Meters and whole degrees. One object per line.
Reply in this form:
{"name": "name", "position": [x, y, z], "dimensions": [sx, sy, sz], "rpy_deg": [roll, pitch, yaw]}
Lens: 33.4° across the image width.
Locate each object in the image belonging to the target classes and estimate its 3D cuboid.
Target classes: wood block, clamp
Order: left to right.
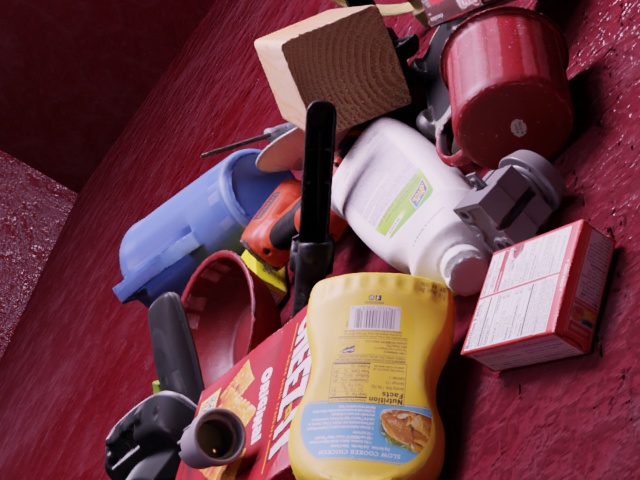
{"name": "clamp", "position": [-0.006, 0.001, 0.879], "dimensions": [0.210, 0.036, 0.164], "rpy_deg": [96, 179, -55]}
{"name": "wood block", "position": [0.006, -0.158, 0.984], "dimensions": [0.091, 0.090, 0.206], "rpy_deg": [-23, 14, -4]}
{"name": "clamp", "position": [0.065, -0.185, 1.041], "dimensions": [0.039, 0.171, 0.120], "rpy_deg": [-30, 59, 0]}

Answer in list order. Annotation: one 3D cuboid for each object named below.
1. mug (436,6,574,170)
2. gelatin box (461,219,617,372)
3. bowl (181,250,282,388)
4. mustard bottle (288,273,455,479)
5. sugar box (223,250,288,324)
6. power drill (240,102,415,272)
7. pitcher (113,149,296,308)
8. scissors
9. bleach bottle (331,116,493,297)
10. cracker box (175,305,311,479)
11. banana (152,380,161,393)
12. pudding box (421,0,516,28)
{"name": "mug", "position": [0.124, -0.095, 0.749], "dimensions": [0.117, 0.093, 0.081], "rpy_deg": [-40, 30, 33]}
{"name": "gelatin box", "position": [0.128, 0.035, 0.625], "dimensions": [0.089, 0.030, 0.073], "rpy_deg": [-28, 37, 59]}
{"name": "bowl", "position": [-0.084, 0.094, 1.024], "dimensions": [0.162, 0.055, 0.162], "rpy_deg": [-28, 55, 49]}
{"name": "mustard bottle", "position": [0.031, 0.114, 0.663], "dimensions": [0.058, 0.096, 0.191], "rpy_deg": [76, -161, -54]}
{"name": "sugar box", "position": [-0.100, 0.092, 1.136], "dimensions": [0.176, 0.048, 0.093], "rpy_deg": [-52, 18, 18]}
{"name": "power drill", "position": [0.006, -0.052, 1.043], "dimensions": [0.184, 0.057, 0.188], "rpy_deg": [-54, 10, -30]}
{"name": "pitcher", "position": [-0.133, -0.005, 1.242], "dimensions": [0.243, 0.144, 0.149], "rpy_deg": [-34, 44, 48]}
{"name": "scissors", "position": [-0.033, -0.124, 1.173], "dimensions": [0.096, 0.016, 0.201], "rpy_deg": [-17, 4, 41]}
{"name": "bleach bottle", "position": [0.072, -0.015, 0.812], "dimensions": [0.103, 0.068, 0.251], "rpy_deg": [-59, 20, 14]}
{"name": "cracker box", "position": [-0.032, 0.148, 0.809], "dimensions": [0.214, 0.072, 0.164], "rpy_deg": [-43, 24, 41]}
{"name": "banana", "position": [-0.174, 0.238, 1.080], "dimensions": [0.037, 0.069, 0.198], "rpy_deg": [-11, 41, 8]}
{"name": "pudding box", "position": [0.149, -0.209, 0.854], "dimensions": [0.113, 0.039, 0.090], "rpy_deg": [-24, 9, -18]}
